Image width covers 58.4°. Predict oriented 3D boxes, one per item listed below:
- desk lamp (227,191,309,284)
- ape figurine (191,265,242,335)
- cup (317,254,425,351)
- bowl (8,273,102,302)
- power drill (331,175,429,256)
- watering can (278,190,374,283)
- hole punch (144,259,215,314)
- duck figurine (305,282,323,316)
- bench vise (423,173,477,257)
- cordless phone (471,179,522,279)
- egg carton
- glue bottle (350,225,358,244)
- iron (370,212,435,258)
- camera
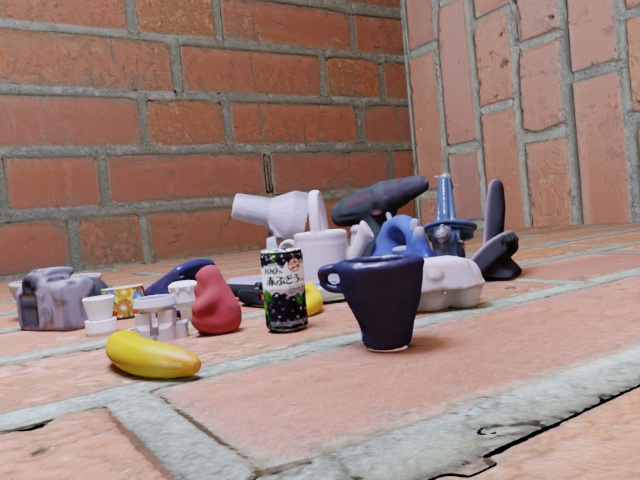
[{"bbox_3d":[-0.115,-0.002,1.282,0.203,0.213,0.118,-6,2,-7],"label":"desk lamp"},{"bbox_3d":[-0.145,0.080,0.773,0.076,0.092,0.078,-4,2,29],"label":"ape figurine"},{"bbox_3d":[0.053,0.066,0.599,0.117,0.095,0.092,-4,2,24],"label":"cup"},{"bbox_3d":[-0.510,0.110,1.115,0.167,0.075,0.167,-5,2,0],"label":"bowl"},{"bbox_3d":[0.129,-0.019,1.183,0.228,0.208,0.076,-4,3,37],"label":"power drill"},{"bbox_3d":[0.010,0.004,1.061,0.173,0.194,0.101,-6,2,-10],"label":"watering can"},{"bbox_3d":[-0.242,0.081,0.990,0.100,0.091,0.109,-4,2,27],"label":"hole punch"},{"bbox_3d":[-0.041,0.070,0.856,0.077,0.086,0.105,-4,3,37],"label":"duck figurine"},{"bbox_3d":[0.292,-0.043,1.266,0.121,0.220,0.207,-5,2,3],"label":"bench vise"},{"bbox_3d":[0.318,-0.021,1.071,0.094,0.185,0.148,-4,2,26],"label":"cordless phone"},{"bbox_3d":[0.150,0.062,0.809,0.150,0.069,0.107,-5,2,-4],"label":"egg carton"},{"bbox_3d":[0.099,-0.006,1.391,0.037,0.173,0.078,-4,3,30],"label":"glue bottle"},{"bbox_3d":[0.151,0.020,0.976,0.119,0.141,0.258,-6,2,-9],"label":"iron"},{"bbox_3d":[-0.422,0.094,0.979,0.142,0.101,0.137,-4,2,31],"label":"camera"}]
